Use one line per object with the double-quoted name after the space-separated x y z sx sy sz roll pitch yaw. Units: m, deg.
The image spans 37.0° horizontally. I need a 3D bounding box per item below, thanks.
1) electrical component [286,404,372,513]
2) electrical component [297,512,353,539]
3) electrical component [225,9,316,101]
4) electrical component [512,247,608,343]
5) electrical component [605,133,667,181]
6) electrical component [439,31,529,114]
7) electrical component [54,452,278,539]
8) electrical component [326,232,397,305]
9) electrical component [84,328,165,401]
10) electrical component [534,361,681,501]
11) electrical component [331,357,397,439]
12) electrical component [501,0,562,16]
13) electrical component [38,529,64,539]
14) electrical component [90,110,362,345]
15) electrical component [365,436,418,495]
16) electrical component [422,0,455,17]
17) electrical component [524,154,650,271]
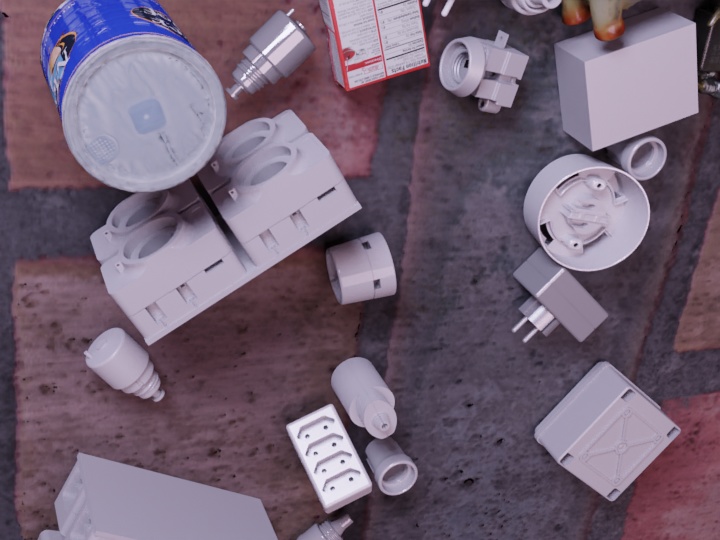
-0.028 0.177 0.992 0.047 0.083 0.075 -25 162 -9 "electrical component"
-0.033 0.261 1.053 0.061 0.035 0.035 -40 124 -1 "electrical component"
-0.069 -0.158 0.807 0.078 0.040 0.040 -44 124 4 "electrical component"
0.175 0.037 1.010 0.075 0.047 0.083 -45 124 5 "electrical component"
0.245 -0.107 0.963 0.040 0.046 0.040 -10 120 -18 "electrical component"
0.098 -0.162 0.873 0.055 0.048 0.066 4 115 -33 "electrical component"
-0.166 0.236 0.941 0.186 0.105 0.060 22 106 -31 "electrical component"
0.000 0.000 0.914 0.047 0.055 0.055 -14 121 -11 "electrical component"
-0.190 0.082 0.886 0.040 0.040 0.078 -39 125 1 "electrical component"
0.255 0.167 1.109 0.108 0.056 0.109 -48 124 7 "electrical component"
0.007 0.117 0.963 0.043 0.081 0.043 -10 120 -18 "electrical component"
0.137 -0.221 0.846 0.043 0.062 0.043 -10 120 -18 "electrical component"
-0.227 0.293 0.972 0.150 0.061 0.089 16 109 -29 "electrical component"
-0.107 -0.040 0.816 0.186 0.105 0.060 -33 124 -3 "electrical component"
0.029 0.186 1.030 0.040 0.046 0.040 -10 120 -18 "electrical component"
0.074 -0.232 0.823 0.083 0.047 0.075 19 107 -30 "electrical component"
0.199 -0.052 0.962 0.099 0.064 0.099 -10 120 -18 "electrical component"
